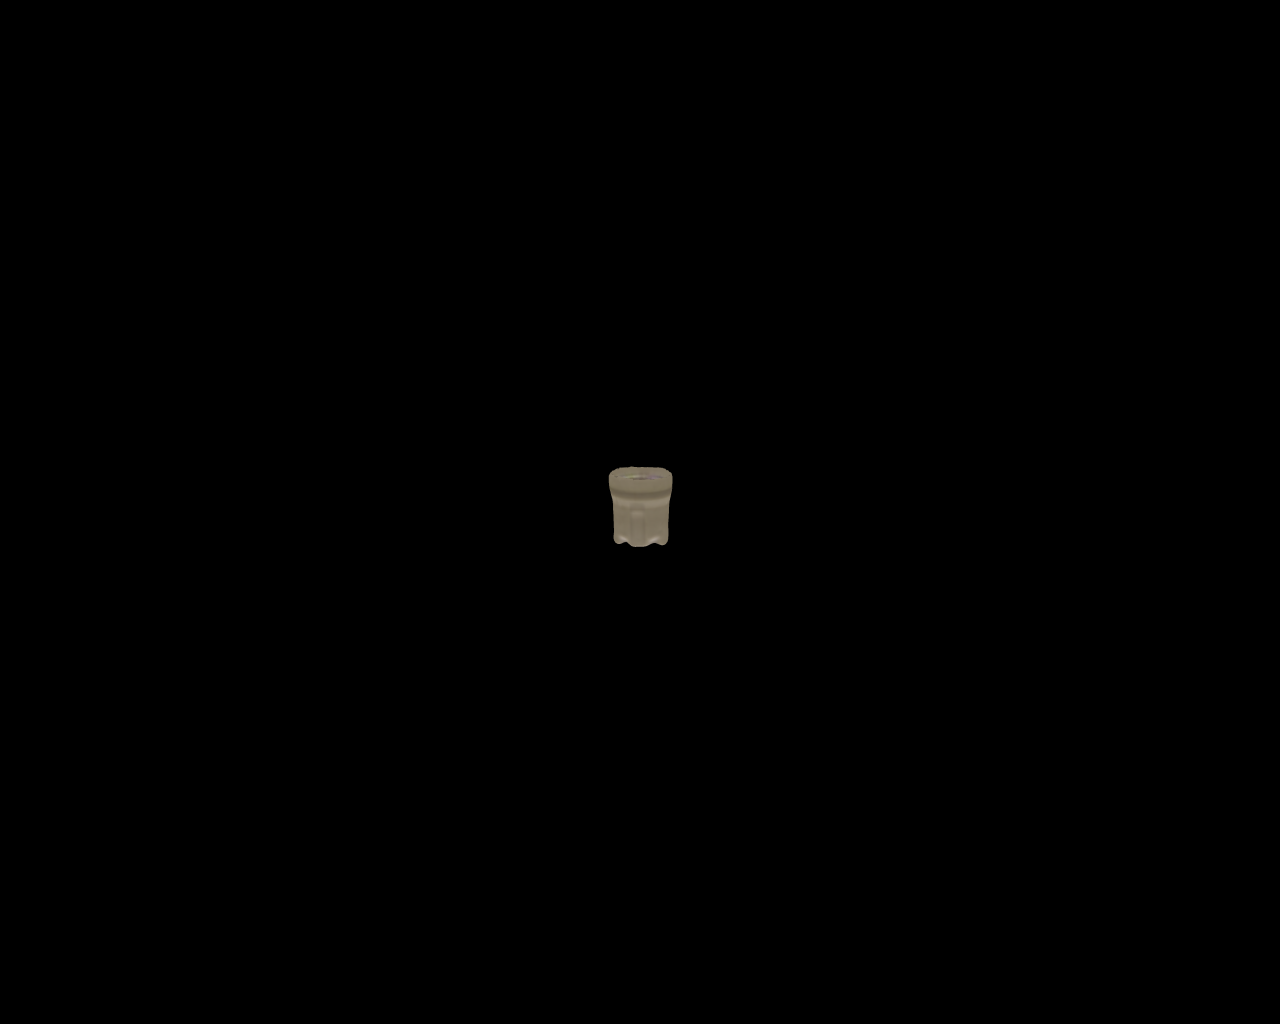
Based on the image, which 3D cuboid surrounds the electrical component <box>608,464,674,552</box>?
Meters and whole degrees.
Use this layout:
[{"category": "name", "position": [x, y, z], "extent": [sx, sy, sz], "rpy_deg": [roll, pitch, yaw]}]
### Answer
[{"category": "electrical component", "position": [0.001, -0.003, 0.650], "extent": [0.040, 0.046, 0.040], "rpy_deg": [0, 15, 0]}]
